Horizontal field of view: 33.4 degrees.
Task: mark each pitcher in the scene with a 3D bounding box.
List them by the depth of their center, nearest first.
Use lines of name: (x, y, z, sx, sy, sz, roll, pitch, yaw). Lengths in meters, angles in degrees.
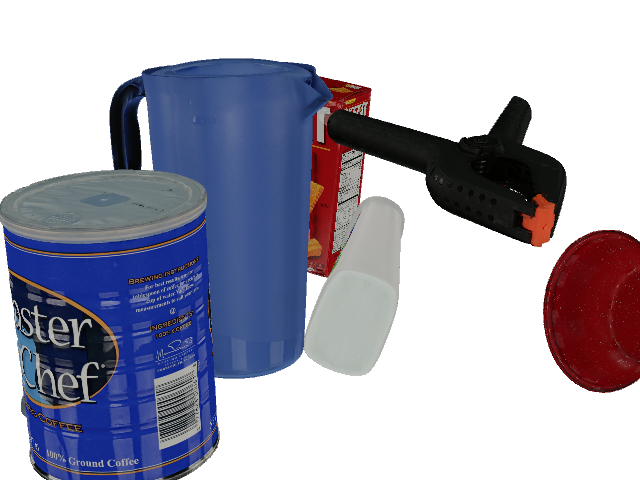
pitcher: (-0.078, -0.022, 0.846, 0.144, 0.243, 0.149, -6, 15, -23)

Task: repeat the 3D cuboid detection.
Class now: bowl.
bowl: (0.295, 0.070, 1.031, 0.161, 0.162, 0.055, 0, 0, -28)

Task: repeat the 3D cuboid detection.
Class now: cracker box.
cracker box: (-0.038, -0.080, 1.214, 0.164, 0.214, 0.072, 17, 26, 26)

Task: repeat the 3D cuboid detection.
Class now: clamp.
clamp: (0.099, -0.054, 0.744, 0.164, 0.036, 0.210, -4, 28, -9)

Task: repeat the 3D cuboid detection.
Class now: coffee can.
coffee can: (-0.107, 0.044, 0.556, 0.103, 0.140, 0.103, -1, 19, 0)

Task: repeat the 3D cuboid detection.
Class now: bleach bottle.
bleach bottle: (0.042, 0.026, 1.020, 0.068, 0.103, 0.250, 21, 22, -1)

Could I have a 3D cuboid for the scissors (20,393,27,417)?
scissors: (-0.162, 0.131, 0.945, 0.201, 0.016, 0.096, -12, 35, -34)
